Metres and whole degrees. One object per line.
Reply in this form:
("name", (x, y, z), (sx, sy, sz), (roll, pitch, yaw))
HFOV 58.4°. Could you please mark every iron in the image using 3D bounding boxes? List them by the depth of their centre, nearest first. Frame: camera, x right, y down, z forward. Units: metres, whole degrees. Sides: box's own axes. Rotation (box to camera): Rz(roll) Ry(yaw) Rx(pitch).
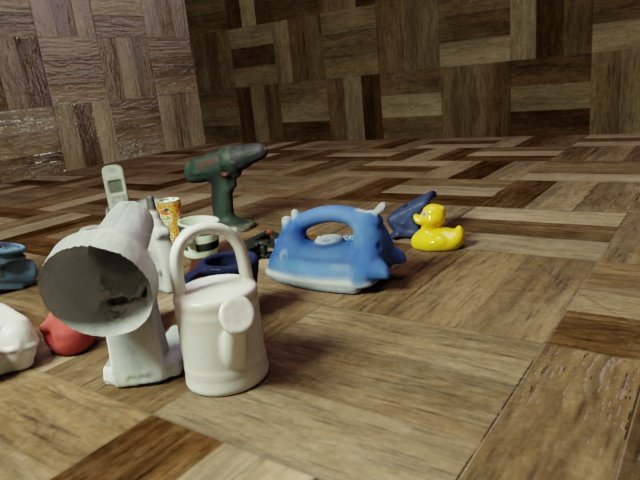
("iron", (0.009, 0.003, 0.975), (0.257, 0.141, 0.119), (2, 18, 26))

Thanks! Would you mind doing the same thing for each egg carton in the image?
("egg carton", (-0.456, 0.140, 0.787), (0.149, 0.069, 0.107), (9, 22, 43))

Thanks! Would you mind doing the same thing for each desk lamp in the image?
("desk lamp", (-0.234, 0.069, 0.696), (0.118, 0.214, 0.203), (-6, 16, 0))

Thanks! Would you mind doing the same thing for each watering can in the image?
("watering can", (-0.116, 0.075, 0.667), (0.172, 0.194, 0.101), (9, 22, 42))

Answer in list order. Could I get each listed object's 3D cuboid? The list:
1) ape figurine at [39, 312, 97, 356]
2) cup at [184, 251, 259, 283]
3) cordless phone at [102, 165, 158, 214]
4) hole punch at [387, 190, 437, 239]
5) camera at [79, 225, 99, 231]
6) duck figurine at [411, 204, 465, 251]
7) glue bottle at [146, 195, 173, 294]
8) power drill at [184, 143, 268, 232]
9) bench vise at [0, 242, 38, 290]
("ape figurine", (-0.358, 0.112, 0.812), (0.078, 0.092, 0.076), (-8, 16, -7))
("cup", (-0.143, 0.075, 0.861), (0.118, 0.095, 0.091), (-18, 20, -37))
("cordless phone", (-0.463, -0.101, 1.430), (0.148, 0.185, 0.093), (-15, 18, -28))
("hole punch", (0.195, -0.055, 1.212), (0.100, 0.091, 0.109), (1, 17, 22))
("camera", (-0.441, 0.014, 1.171), (0.143, 0.101, 0.136), (-11, 17, -18))
("duck figurine", (0.227, -0.027, 1.110), (0.104, 0.086, 0.078), (2, 17, 25))
("glue bottle", (-0.286, 0.005, 1.015), (0.037, 0.173, 0.077), (-20, 21, -41))
("power drill", (-0.219, -0.128, 1.397), (0.229, 0.208, 0.076), (0, 17, 20))
("bench vise", (-0.641, 0.008, 1.044), (0.121, 0.220, 0.208), (5, 19, 33))
